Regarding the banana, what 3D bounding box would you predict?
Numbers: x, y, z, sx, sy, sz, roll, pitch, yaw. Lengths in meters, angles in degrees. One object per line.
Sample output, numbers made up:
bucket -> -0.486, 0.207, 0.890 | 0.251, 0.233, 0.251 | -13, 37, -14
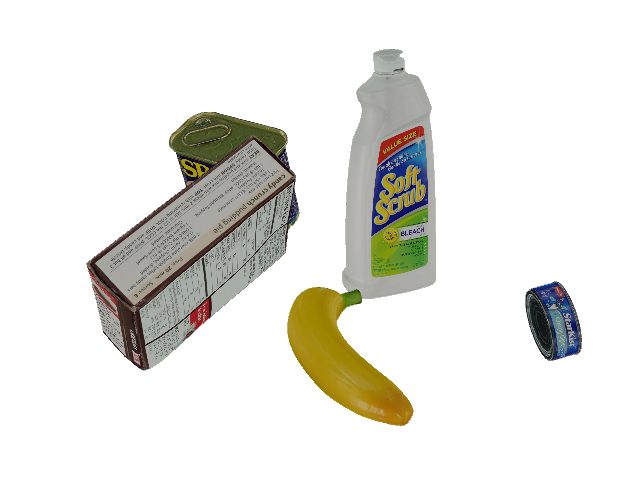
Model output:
banana -> 0.013, 0.076, 0.780 | 0.069, 0.037, 0.198 | -7, 25, -6

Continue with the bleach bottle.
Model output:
bleach bottle -> 0.067, -0.070, 1.104 | 0.102, 0.251, 0.068 | -10, 22, -16

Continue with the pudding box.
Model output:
pudding box -> -0.065, 0.008, 0.561 | 0.113, 0.039, 0.090 | -42, -16, -22

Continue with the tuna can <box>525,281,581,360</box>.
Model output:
tuna can -> 0.261, 0.091, 1.203 | 0.033, 0.086, 0.086 | -15, 1, -5

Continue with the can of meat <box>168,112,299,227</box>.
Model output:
can of meat -> -0.071, -0.053, 0.912 | 0.102, 0.084, 0.057 | 17, 50, 29
